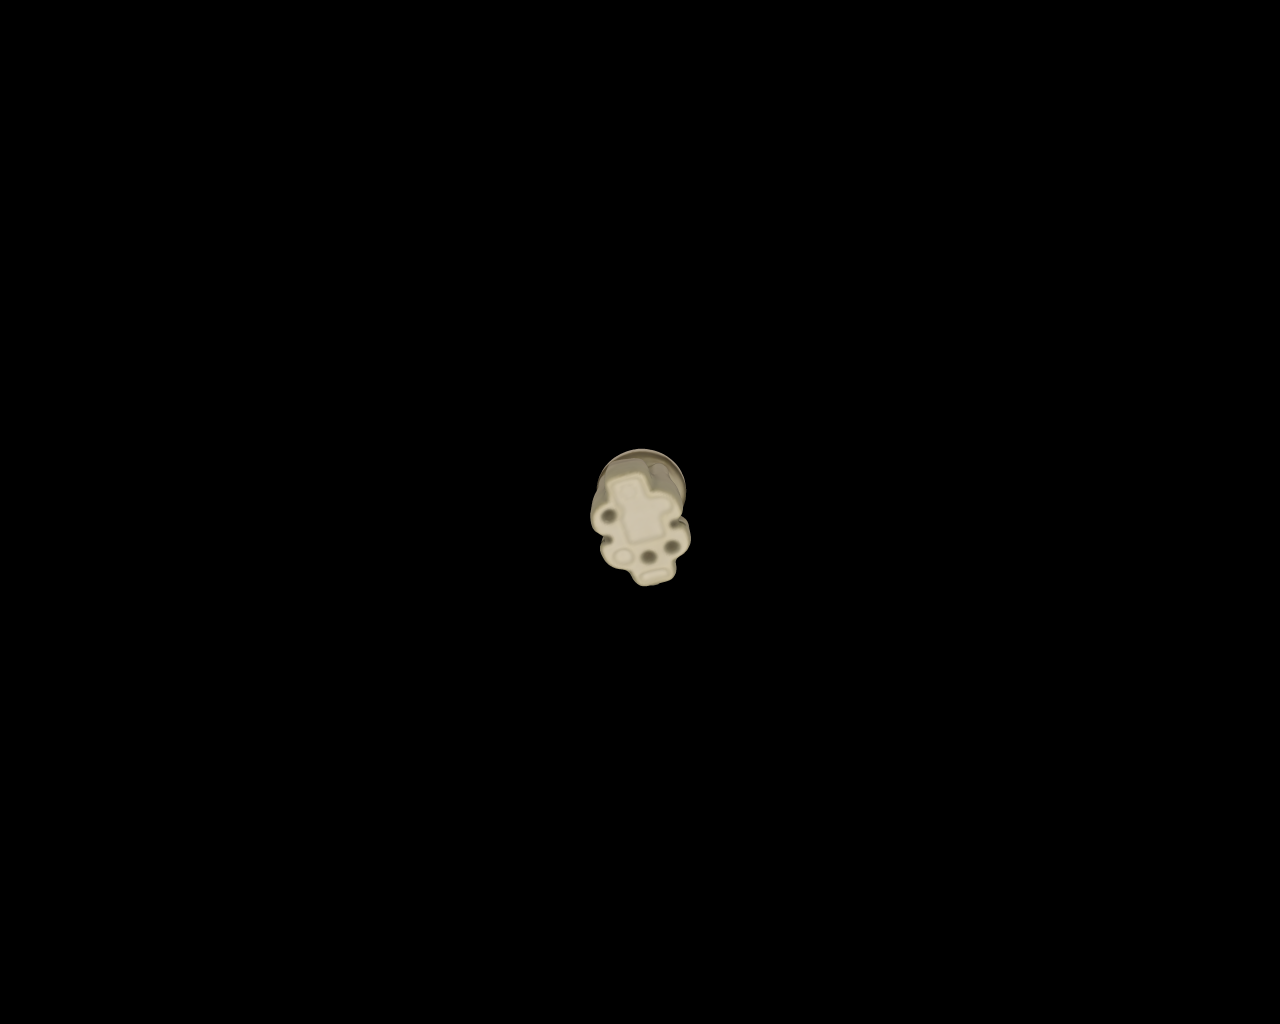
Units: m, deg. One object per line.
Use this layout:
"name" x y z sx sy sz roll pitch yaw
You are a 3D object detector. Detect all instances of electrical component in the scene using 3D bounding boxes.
"electrical component" 0.001 -0.003 0.650 0.058 0.078 0.057 -13 28 7
